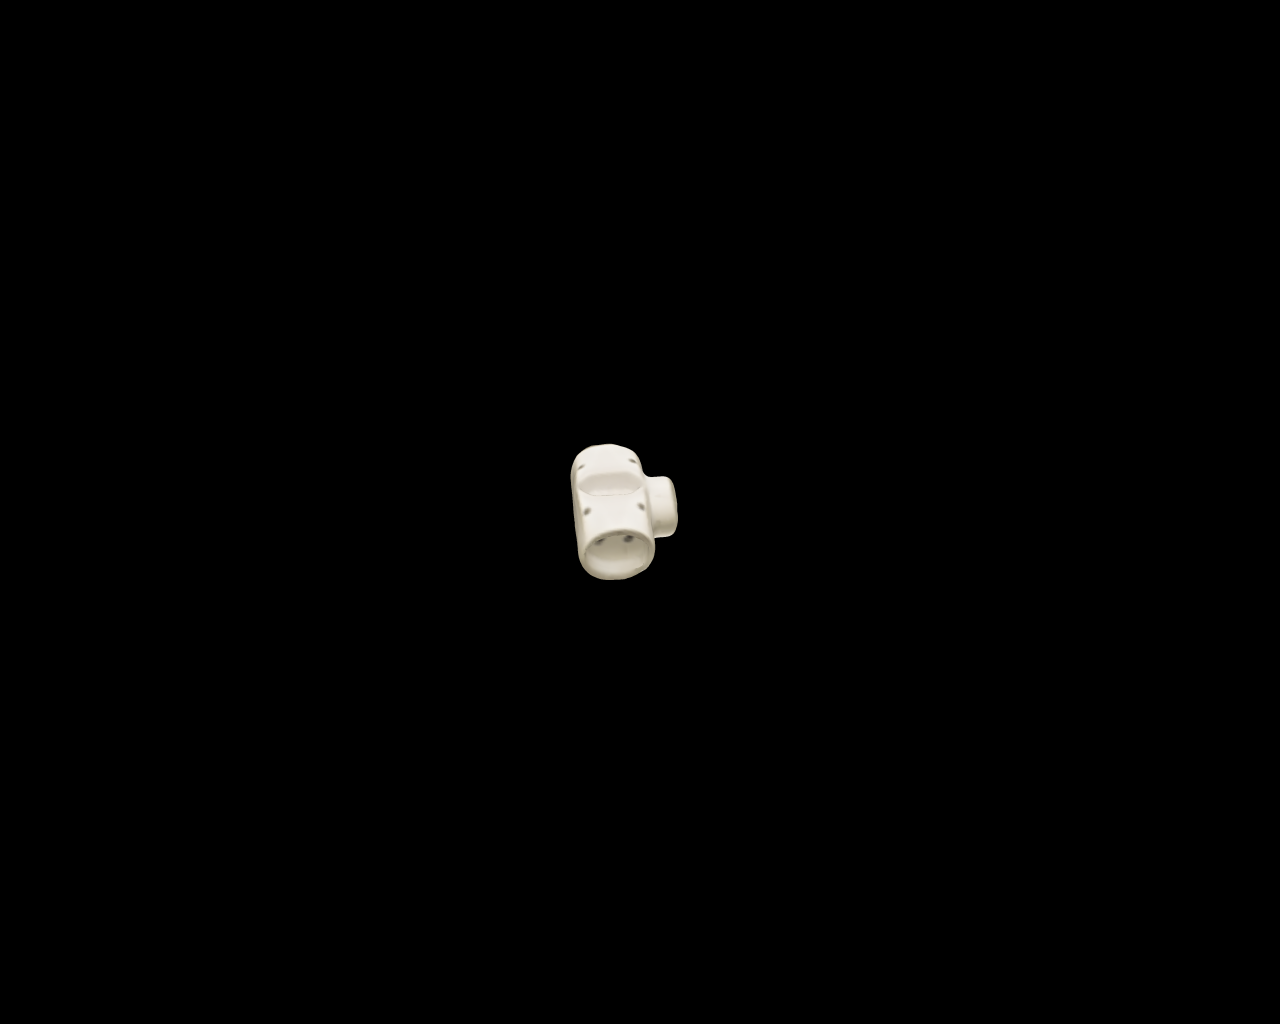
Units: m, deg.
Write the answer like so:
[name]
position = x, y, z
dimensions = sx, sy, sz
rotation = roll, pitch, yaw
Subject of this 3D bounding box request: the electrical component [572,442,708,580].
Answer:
[electrical component]
position = 0.001, -0.003, 0.650
dimensions = 0.079, 0.043, 0.077
rotation = -4, 44, -4
